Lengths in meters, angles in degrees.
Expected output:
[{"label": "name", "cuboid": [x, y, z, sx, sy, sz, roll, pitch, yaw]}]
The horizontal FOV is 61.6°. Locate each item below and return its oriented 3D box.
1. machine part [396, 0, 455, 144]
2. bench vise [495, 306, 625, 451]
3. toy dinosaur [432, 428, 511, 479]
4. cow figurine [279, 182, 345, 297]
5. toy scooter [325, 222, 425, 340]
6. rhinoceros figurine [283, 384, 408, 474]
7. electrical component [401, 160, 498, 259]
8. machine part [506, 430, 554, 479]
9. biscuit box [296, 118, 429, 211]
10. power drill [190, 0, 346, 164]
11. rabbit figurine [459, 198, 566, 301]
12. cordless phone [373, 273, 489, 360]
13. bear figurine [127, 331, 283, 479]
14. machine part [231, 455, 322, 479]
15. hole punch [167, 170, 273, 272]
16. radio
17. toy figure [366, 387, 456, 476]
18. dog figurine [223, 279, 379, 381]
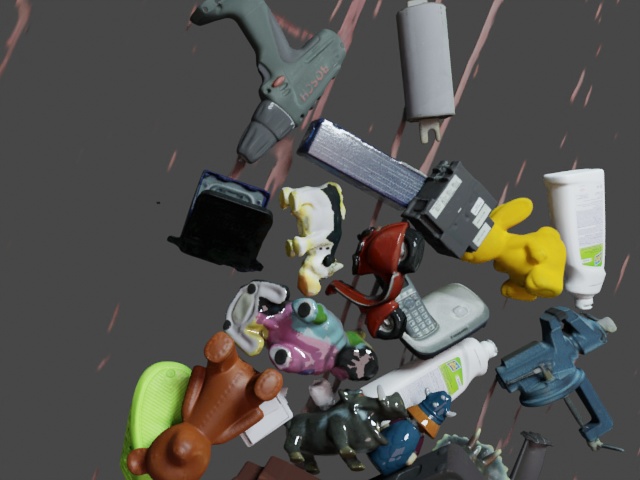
[{"label": "machine part", "cuboid": [0.166, -0.274, 0.843, 0.079, 0.079, 0.243, -8, 96, -17]}, {"label": "bench vise", "cuboid": [0.439, 0.244, 0.937, 0.224, 0.129, 0.240, -29, 85, -6]}, {"label": "toy dinosaur", "cuboid": [0.274, 0.491, 0.920, 0.192, 0.131, 0.404, -33, 109, -13]}, {"label": "cow figurine", "cuboid": [-0.002, -0.002, 0.817, 0.098, 0.068, 0.167, -11, 98, -23]}, {"label": "toy scooter", "cuboid": [0.079, 0.054, 0.822, 0.135, 0.075, 0.183, 15, 95, 24]}, {"label": "rhinoceros figurine", "cuboid": [0.037, 0.276, 0.793, 0.190, 0.112, 0.073, -21, 131, 17]}, {"label": "electrical component", "cuboid": [0.207, -0.039, 0.830, 0.134, 0.058, 0.115, 42, 82, -26]}, {"label": "machine part", "cuboid": [0.372, 0.418, 0.981, 0.084, 0.039, 0.139, 26, 87, -10]}, {"label": "biscuit box", "cuboid": [0.066, -0.114, 0.831, 0.202, 0.059, 0.062, 27, 86, -18]}, {"label": "power drill", "cuboid": [-0.087, -0.252, 0.762, 0.232, 0.086, 0.207, -44, 101, -12]}, {"label": "rabbit figurine", "cuboid": [0.315, 0.011, 0.897, 0.173, 0.122, 0.162, 15, 86, 0]}, {"label": "cordless phone", "cuboid": [0.171, 0.088, 0.878, 0.147, 0.088, 0.184, -27, 83, -14]}, {"label": "bear figurine", "cuboid": [-0.154, 0.238, 0.705, 0.120, 0.132, 0.196, 38, 59, 7]}, {"label": "machine part", "cuboid": [-0.052, 0.426, 0.766, 0.201, 0.087, 0.201, 24, 113, 9]}, {"label": "hole punch", "cuboid": [-0.134, -0.029, 0.769, 0.142, 0.092, 0.115, 18, 120, -21]}, {"label": "radio", "cuboid": [0.141, 0.404, 0.788, 0.230, 0.073, 0.131, -33, 90, 19]}, {"label": "toy figure", "cuboid": [0.138, 0.286, 0.812, 0.154, 0.058, 0.064, -38, 87, -12]}, {"label": "dog figurine", "cuboid": [-0.014, 0.148, 0.809, 0.219, 0.192, 0.108, 34, 78, -52]}]
